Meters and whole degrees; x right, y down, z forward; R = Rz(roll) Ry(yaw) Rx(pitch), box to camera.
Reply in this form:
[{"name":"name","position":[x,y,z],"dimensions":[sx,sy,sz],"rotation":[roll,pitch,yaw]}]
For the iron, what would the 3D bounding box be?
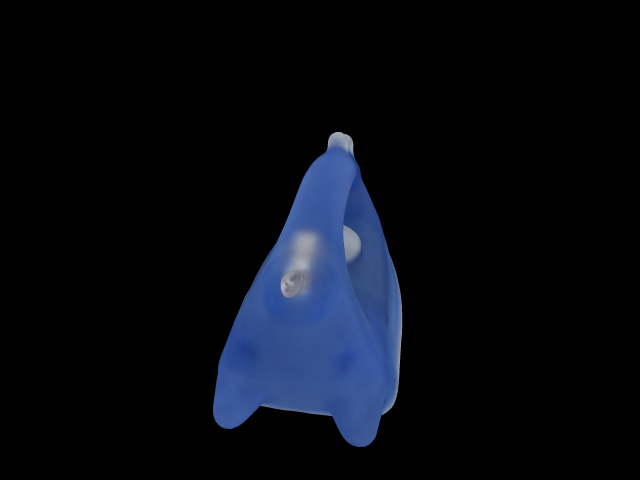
[{"name":"iron","position":[0.004,0.001,0.400],"dimensions":[0.118,0.141,0.258],"rotation":[5,40,7]}]
